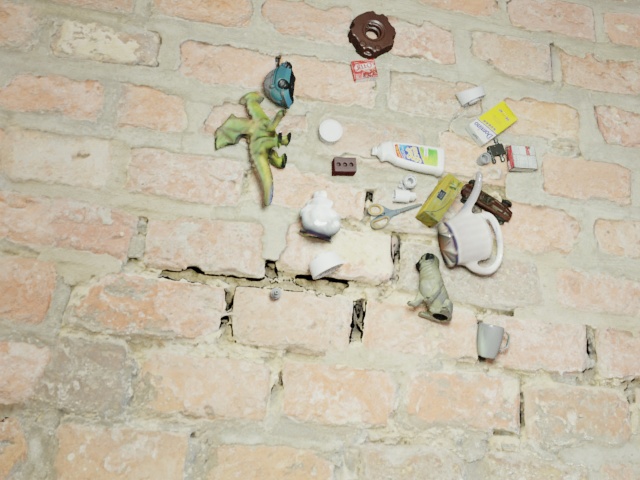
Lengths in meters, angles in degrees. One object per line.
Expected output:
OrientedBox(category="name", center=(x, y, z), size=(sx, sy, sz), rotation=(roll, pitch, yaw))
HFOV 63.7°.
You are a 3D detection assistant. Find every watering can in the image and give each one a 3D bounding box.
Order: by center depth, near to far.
OrientedBox(category="watering can", center=(0.497, -0.046, 1.733), size=(0.225, 0.103, 0.349), rotation=(-12, 87, -11))

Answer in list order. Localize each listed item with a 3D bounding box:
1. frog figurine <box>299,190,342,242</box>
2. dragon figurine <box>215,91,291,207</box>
OrientedBox(category="frog figurine", center=(0.005, -0.084, 1.666), size=(0.137, 0.122, 0.160), rotation=(12, 87, 13))
OrientedBox(category="dragon figurine", center=(-0.232, -0.321, 1.712), size=(0.243, 0.120, 0.416), rotation=(9, 73, 11))
